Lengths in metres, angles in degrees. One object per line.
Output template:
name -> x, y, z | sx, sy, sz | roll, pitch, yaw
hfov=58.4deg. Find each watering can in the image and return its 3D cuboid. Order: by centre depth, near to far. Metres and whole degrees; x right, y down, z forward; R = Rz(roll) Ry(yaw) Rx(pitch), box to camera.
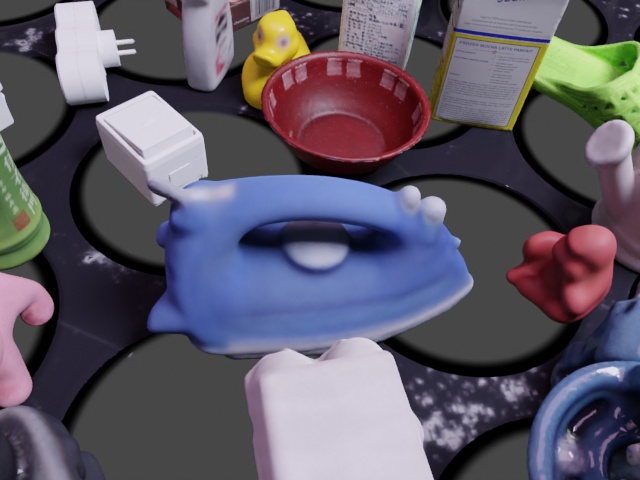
watering can -> 0.302, -0.061, 0.458 | 0.173, 0.194, 0.100 | -16, 56, -17

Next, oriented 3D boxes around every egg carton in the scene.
egg carton -> 0.013, 0.135, 0.361 | 0.107, 0.069, 0.150 | -9, 54, -12

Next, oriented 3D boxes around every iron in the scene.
iron -> 0.004, 0.001, 0.416 | 0.258, 0.141, 0.118 | -3, 53, -7

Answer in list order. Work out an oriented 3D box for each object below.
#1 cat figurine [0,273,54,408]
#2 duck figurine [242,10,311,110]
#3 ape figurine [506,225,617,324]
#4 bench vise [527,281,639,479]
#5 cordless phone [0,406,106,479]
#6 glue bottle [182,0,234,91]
cat figurine -> -0.230, 0.057, 0.367 | 0.067, 0.118, 0.127 | -3, 53, -7
duck figurine -> -0.043, -0.197, 0.597 | 0.077, 0.086, 0.104 | 18, 53, 8
ape figurine -> 0.199, 0.020, 0.451 | 0.076, 0.092, 0.078 | 8, 53, 1
bench vise -> 0.180, 0.087, 0.319 | 0.121, 0.220, 0.207 | 8, 53, 1
cordless phone -> -0.154, 0.140, 0.270 | 0.094, 0.185, 0.147 | -29, 60, -24
glue bottle -> -0.114, -0.238, 0.566 | 0.037, 0.173, 0.078 | 10, 53, 3
